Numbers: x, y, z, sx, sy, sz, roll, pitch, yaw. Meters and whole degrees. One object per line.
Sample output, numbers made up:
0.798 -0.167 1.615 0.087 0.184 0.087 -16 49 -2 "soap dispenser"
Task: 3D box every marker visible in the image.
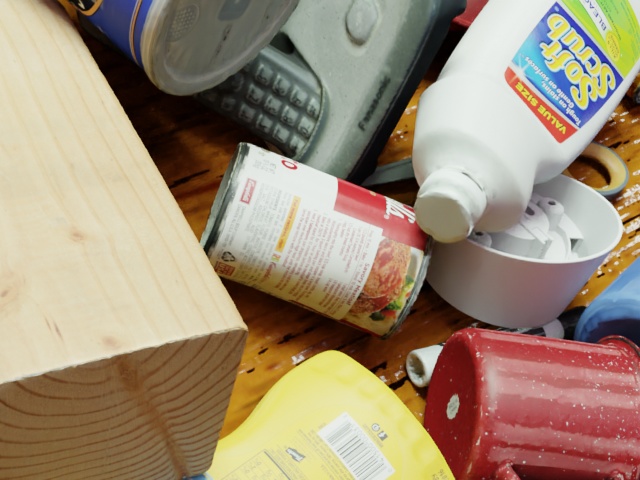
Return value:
0.100 0.055 0.564 0.120 0.020 0.020 -11 64 -29 "marker"

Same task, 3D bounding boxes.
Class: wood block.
-0.117 -0.002 0.433 0.090 0.091 0.206 -11 49 -29 "wood block"

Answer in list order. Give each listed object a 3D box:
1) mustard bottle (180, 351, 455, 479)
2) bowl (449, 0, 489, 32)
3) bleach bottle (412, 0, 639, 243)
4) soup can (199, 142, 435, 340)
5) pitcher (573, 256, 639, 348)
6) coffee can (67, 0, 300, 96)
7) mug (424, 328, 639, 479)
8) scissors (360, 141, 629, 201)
-0.036 0.127 0.433 0.191 0.058 0.096 -29 72 -35 "mustard bottle"
0.061 -0.191 0.670 0.161 0.055 0.162 19 59 -35 "bowl"
0.113 -0.075 0.573 0.102 0.068 0.250 55 43 -18 "bleach bottle"
-0.003 0.001 0.525 0.102 0.069 0.068 21 53 -9 "soup can"
0.255 0.031 0.588 0.242 0.145 0.149 -33 63 -32 "pitcher"
-0.084 -0.148 0.479 0.140 0.103 0.102 43 52 15 "coffee can"
0.100 0.092 0.489 0.081 0.093 0.117 9 30 -12 "mug"
0.111 -0.039 0.633 0.201 0.016 0.096 -31 74 -35 "scissors"
